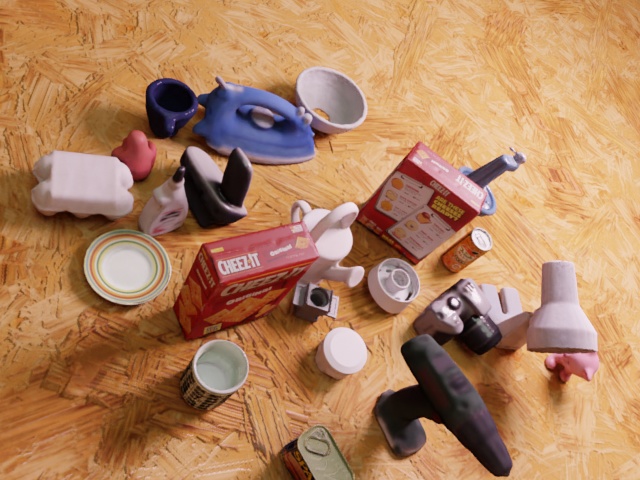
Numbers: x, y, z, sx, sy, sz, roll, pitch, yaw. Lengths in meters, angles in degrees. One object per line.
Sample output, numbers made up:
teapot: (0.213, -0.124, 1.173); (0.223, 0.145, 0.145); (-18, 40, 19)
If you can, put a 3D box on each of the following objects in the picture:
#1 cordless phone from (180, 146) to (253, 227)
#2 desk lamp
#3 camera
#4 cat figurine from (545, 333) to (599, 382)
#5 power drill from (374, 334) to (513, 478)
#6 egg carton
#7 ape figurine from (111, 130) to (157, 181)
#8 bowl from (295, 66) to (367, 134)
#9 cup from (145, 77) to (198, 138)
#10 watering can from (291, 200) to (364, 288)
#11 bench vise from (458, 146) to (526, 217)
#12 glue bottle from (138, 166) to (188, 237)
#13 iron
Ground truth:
cordless phone: (-0.168, -0.119, 0.969); (0.094, 0.184, 0.147); (-30, 78, -36)
desk lamp: (0.413, 0.142, 1.093); (0.118, 0.213, 0.203); (10, 58, -22)
camera: (0.277, 0.154, 1.088); (0.143, 0.100, 0.137); (-33, 80, -37)
cat figurine: (0.526, 0.234, 1.157); (0.067, 0.117, 0.128); (45, 52, 4)
power drill: (0.179, 0.272, 0.899); (0.076, 0.208, 0.229); (-16, 70, -33)
egg carton: (-0.377, -0.085, 0.915); (0.151, 0.069, 0.107); (3, 61, -26)
ape figurine: (-0.313, -0.151, 0.973); (0.078, 0.092, 0.076); (-1, 62, -27)
bowl: (0.014, -0.287, 1.232); (0.168, 0.074, 0.167); (13, 57, -20)
cup: (-0.274, -0.218, 1.031); (0.092, 0.094, 0.117); (9, 58, -22)
watering can: (0.011, 0.003, 0.983); (0.173, 0.193, 0.101); (39, 52, -1)
bench vise: (0.314, -0.099, 1.182); (0.208, 0.219, 0.121); (-27, 76, -36)
glue bottle: (-0.239, -0.065, 0.908); (0.078, 0.173, 0.037); (-26, 76, -36)
iron: (-0.104, -0.231, 1.097); (0.259, 0.141, 0.118); (11, 57, -21)
